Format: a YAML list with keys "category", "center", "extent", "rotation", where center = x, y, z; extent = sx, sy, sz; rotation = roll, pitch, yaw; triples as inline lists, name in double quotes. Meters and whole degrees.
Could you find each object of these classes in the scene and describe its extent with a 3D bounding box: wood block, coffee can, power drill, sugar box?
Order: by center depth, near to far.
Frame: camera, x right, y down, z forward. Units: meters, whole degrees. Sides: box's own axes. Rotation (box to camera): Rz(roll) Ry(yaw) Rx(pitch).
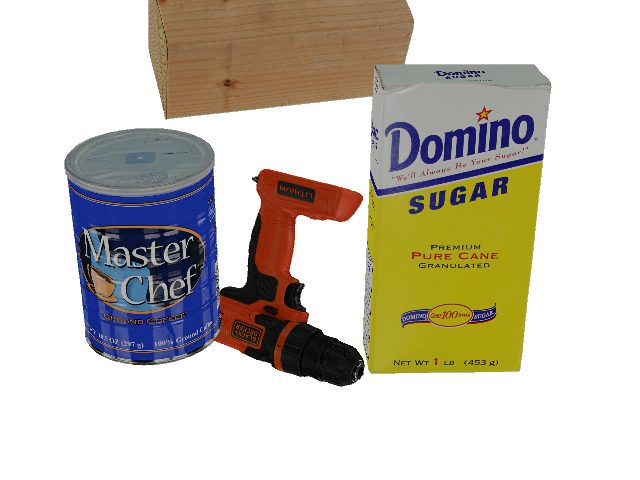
- category: "sugar box"
  center: [0.074, -0.010, 0.607]
  extent: [0.093, 0.176, 0.048]
  rotation: [-1, 26, -4]
- category: "coffee can"
  center: [-0.125, 0.003, 0.767]
  extent: [0.103, 0.140, 0.103]
  rotation: [0, 28, 0]
- category: "wood block"
  center: [-0.037, -0.174, 0.907]
  extent: [0.206, 0.090, 0.091]
  rotation: [-8, -34, -14]
- category: "power drill"
  center: [-0.021, 0.034, 1.037]
  extent: [0.185, 0.187, 0.057]
  rotation: [17, 1, 27]
